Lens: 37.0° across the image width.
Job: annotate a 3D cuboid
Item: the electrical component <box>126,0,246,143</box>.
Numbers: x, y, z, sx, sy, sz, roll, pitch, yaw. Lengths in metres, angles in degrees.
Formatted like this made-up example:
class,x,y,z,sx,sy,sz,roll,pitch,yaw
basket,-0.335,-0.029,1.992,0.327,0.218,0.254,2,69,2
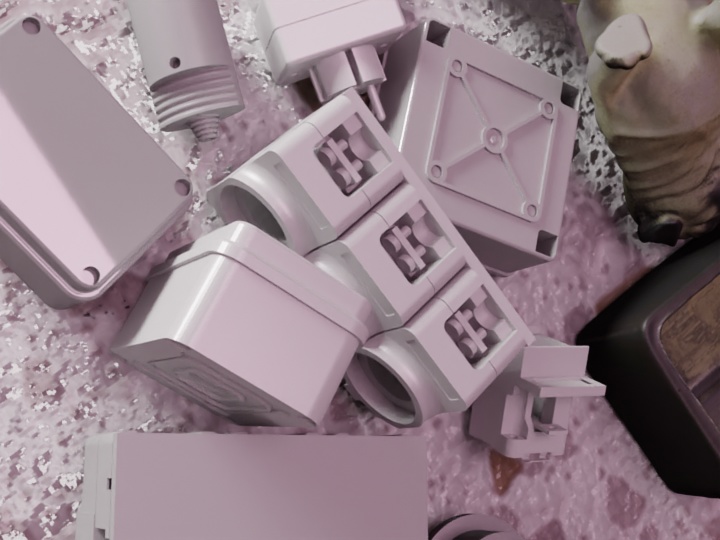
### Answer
class,x,y,z,sx,sy,sz,roll,pitch,yaw
electrical component,-0.085,-0.103,0.529,0.043,0.043,0.081,-14,87,-30

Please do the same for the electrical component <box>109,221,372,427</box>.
class,x,y,z,sx,sy,sz,roll,pitch,yaw
electrical component,-0.055,0.027,0.480,0.078,0.113,0.057,33,70,-19

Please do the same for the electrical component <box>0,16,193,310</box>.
class,x,y,z,sx,sy,sz,roll,pitch,yaw
electrical component,-0.140,-0.046,0.480,0.113,0.057,0.078,48,63,-12

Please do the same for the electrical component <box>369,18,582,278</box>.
class,x,y,z,sx,sy,sz,roll,pitch,yaw
electrical component,0.058,-0.064,0.591,0.109,0.056,0.108,19,72,-24

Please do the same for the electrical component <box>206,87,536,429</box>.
class,x,y,z,sx,sy,sz,roll,pitch,yaw
electrical component,0.000,0.000,0.528,0.062,0.089,0.150,-42,101,-28

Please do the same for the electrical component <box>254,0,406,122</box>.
class,x,y,z,sx,sy,sz,roll,pitch,yaw
electrical component,-0.010,-0.110,0.558,0.066,0.047,0.076,-20,90,-12

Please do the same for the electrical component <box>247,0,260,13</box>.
class,x,y,z,sx,sy,sz,roll,pitch,yaw
electrical component,-0.025,-0.176,0.556,0.066,0.077,0.047,-28,94,-29

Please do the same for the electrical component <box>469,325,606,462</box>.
class,x,y,z,sx,sy,sz,roll,pitch,yaw
electrical component,0.087,0.065,0.575,0.042,0.081,0.063,3,101,-27

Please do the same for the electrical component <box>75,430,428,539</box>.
class,x,y,z,sx,sy,sz,roll,pitch,yaw
electrical component,-0.048,0.121,0.495,0.150,0.062,0.089,5,78,-27
